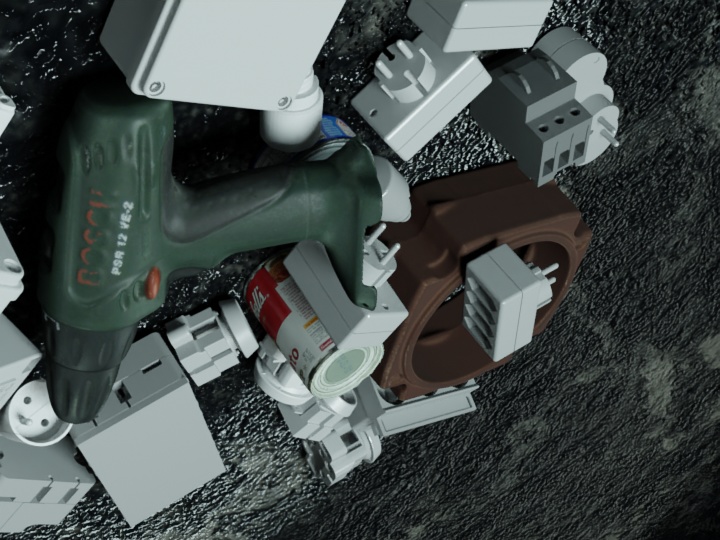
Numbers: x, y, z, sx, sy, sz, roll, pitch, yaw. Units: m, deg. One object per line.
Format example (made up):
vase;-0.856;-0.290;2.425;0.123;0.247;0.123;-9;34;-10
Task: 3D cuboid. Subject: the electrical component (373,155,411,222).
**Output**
electrical component;0.019;-0.056;0.815;0.040;0.040;0.078;-42;148;5

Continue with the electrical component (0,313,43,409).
electrical component;-0.264;0.079;0.645;0.108;0.056;0.109;-48;174;15

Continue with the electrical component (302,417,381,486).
electrical component;-0.017;0.171;1.050;0.057;0.058;0.078;-26;164;-23

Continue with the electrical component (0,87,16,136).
electrical component;-0.210;-0.078;0.498;0.062;0.096;0.061;12;123;-52

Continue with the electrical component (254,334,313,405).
electrical component;-0.053;0.074;0.893;0.078;0.058;0.057;3;127;-47

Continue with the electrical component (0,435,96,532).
electrical component;-0.254;0.156;0.798;0.055;0.050;0.089;-48;148;14

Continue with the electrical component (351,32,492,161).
electrical component;0.034;-0.130;0.730;0.083;0.047;0.076;-43;148;7

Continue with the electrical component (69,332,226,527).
electrical component;-0.169;0.123;0.830;0.089;0.061;0.150;-29;147;-15

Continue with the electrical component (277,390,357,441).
electrical component;-0.037;0.124;0.985;0.055;0.048;0.066;-40;149;16

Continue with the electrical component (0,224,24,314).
electrical component;-0.239;-0.021;0.532;0.056;0.108;0.109;-47;148;19

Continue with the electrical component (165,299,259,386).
electrical component;-0.111;0.052;0.817;0.055;0.048;0.066;-27;147;-5

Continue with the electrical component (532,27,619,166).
electrical component;0.181;-0.127;0.859;0.052;0.073;0.138;-38;149;-2

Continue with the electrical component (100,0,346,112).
electrical component;-0.070;-0.148;0.591;0.109;0.056;0.108;-2;133;-45

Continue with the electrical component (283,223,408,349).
electrical component;0.000;0.000;0.758;0.047;0.083;0.075;0;139;-50

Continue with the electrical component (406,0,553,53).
electrical component;0.086;-0.189;0.708;0.083;0.047;0.075;-12;140;-36

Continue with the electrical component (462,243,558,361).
electrical component;0.126;0.018;0.850;0.076;0.047;0.083;-28;147;-18

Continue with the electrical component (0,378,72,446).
electrical component;-0.228;0.096;0.733;0.043;0.043;0.081;-16;-175;-32

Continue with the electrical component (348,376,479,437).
electrical component;0.045;0.115;1.037;0.121;0.078;0.063;-9;160;-39

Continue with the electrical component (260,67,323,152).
electrical component;-0.043;-0.111;0.682;0.040;0.040;0.078;-23;145;-24
